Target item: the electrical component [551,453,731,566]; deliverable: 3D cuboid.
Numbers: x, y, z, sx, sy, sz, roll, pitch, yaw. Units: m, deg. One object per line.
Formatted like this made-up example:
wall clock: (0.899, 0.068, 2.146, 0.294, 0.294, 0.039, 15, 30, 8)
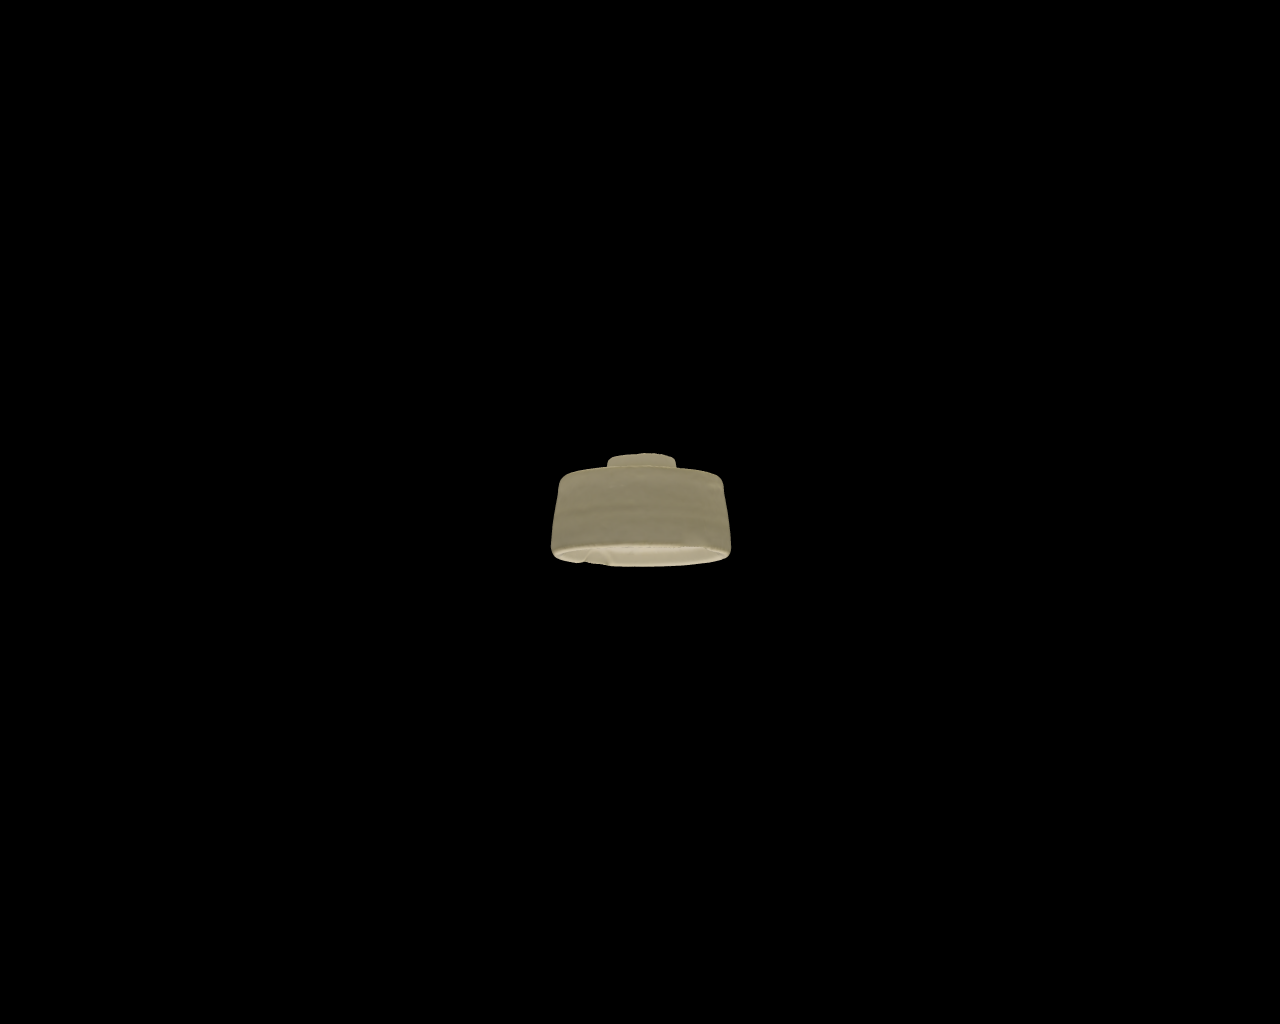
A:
electrical component: (0.001, -0.003, 0.650, 0.108, 0.060, 0.108, 0, -9, 0)
